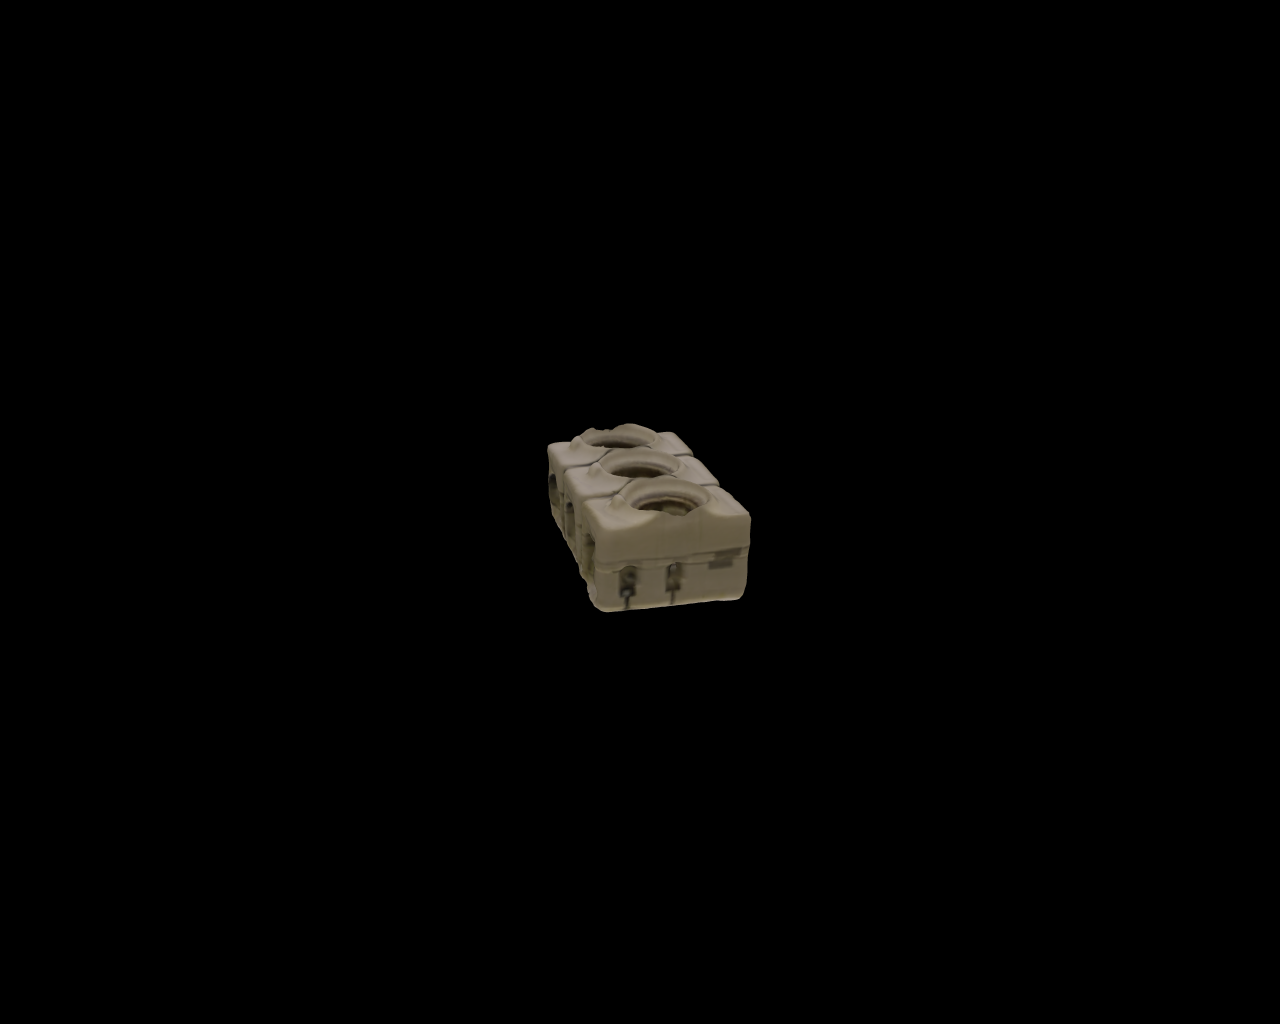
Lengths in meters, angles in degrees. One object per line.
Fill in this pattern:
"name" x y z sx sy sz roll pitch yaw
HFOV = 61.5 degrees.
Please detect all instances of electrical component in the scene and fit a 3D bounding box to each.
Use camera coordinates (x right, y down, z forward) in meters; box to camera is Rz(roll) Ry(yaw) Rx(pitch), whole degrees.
"electrical component" 0.001 -0.003 0.650 0.089 0.061 0.150 -6 23 -14
